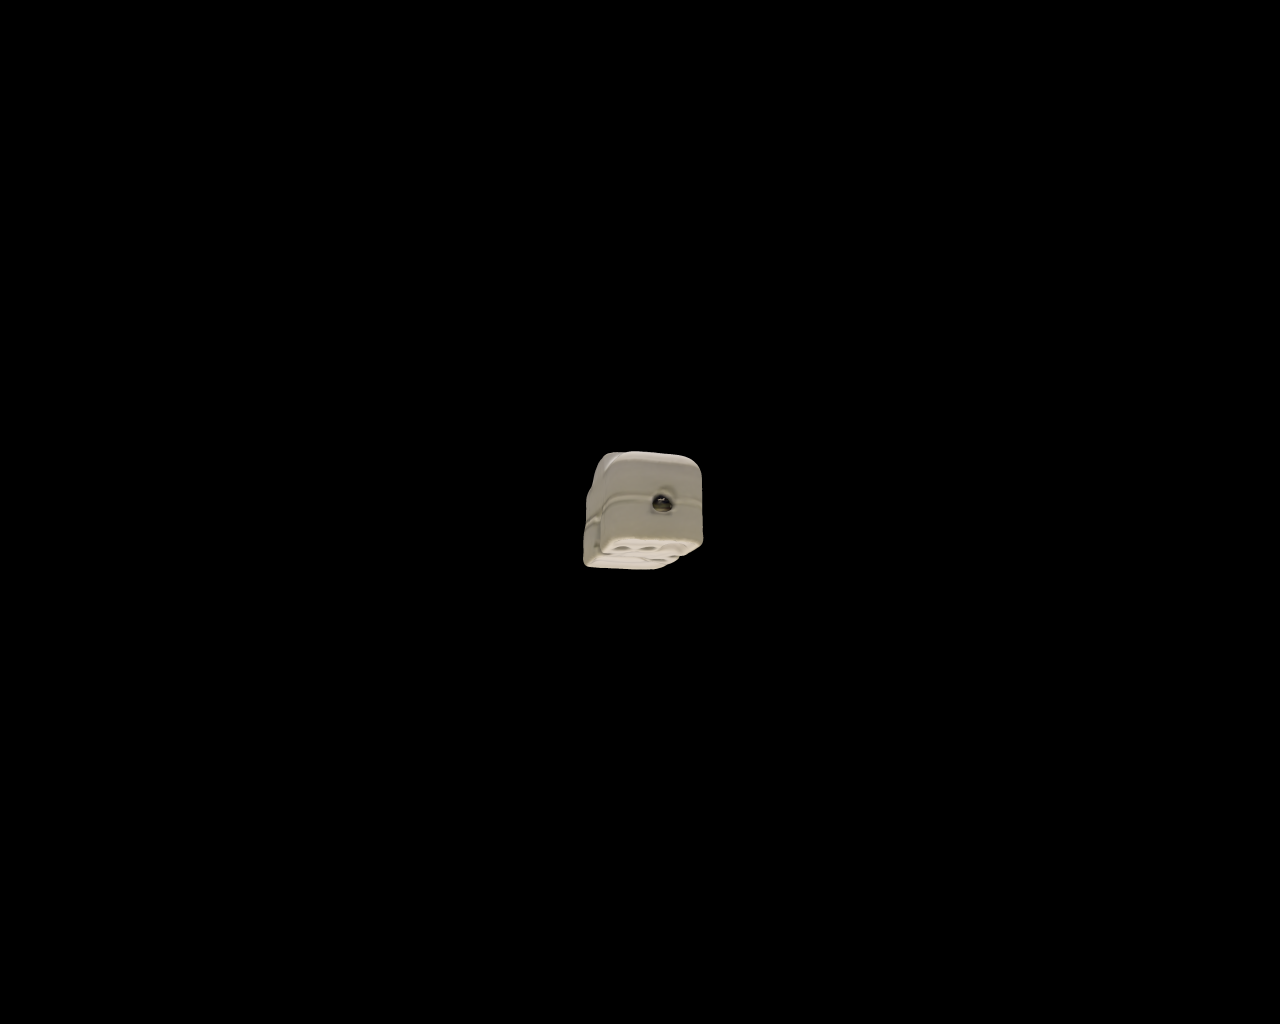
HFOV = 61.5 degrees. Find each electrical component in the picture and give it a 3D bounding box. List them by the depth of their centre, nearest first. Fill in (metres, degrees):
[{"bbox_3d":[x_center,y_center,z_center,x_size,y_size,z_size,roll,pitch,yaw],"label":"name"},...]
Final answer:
[{"bbox_3d":[0.001,-0.003,0.650,0.054,0.059,0.095,4,-14,-15],"label":"electrical component"}]
